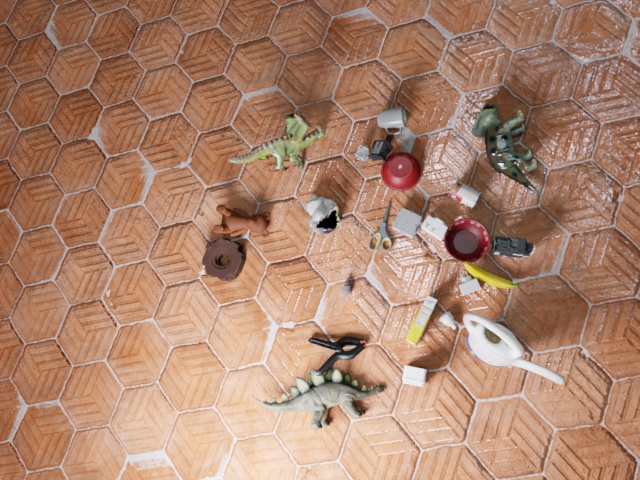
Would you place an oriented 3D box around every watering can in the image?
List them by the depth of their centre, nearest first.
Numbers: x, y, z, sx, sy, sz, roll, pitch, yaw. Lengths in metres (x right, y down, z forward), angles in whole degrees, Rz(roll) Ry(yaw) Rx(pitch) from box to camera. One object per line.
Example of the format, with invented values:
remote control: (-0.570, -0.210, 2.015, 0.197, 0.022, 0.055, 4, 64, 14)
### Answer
watering can: (0.609, 0.368, 1.687, 0.350, 0.220, 0.105, 39, 71, 17)

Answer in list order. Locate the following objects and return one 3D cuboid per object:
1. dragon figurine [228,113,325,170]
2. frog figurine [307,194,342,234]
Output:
dragon figurine: (-0.142, -0.390, 1.989, 0.124, 0.412, 0.237, 51, 132, 31)
frog figurine: (0.006, -0.101, 2.002, 0.137, 0.121, 0.162, -58, 37, 5)
